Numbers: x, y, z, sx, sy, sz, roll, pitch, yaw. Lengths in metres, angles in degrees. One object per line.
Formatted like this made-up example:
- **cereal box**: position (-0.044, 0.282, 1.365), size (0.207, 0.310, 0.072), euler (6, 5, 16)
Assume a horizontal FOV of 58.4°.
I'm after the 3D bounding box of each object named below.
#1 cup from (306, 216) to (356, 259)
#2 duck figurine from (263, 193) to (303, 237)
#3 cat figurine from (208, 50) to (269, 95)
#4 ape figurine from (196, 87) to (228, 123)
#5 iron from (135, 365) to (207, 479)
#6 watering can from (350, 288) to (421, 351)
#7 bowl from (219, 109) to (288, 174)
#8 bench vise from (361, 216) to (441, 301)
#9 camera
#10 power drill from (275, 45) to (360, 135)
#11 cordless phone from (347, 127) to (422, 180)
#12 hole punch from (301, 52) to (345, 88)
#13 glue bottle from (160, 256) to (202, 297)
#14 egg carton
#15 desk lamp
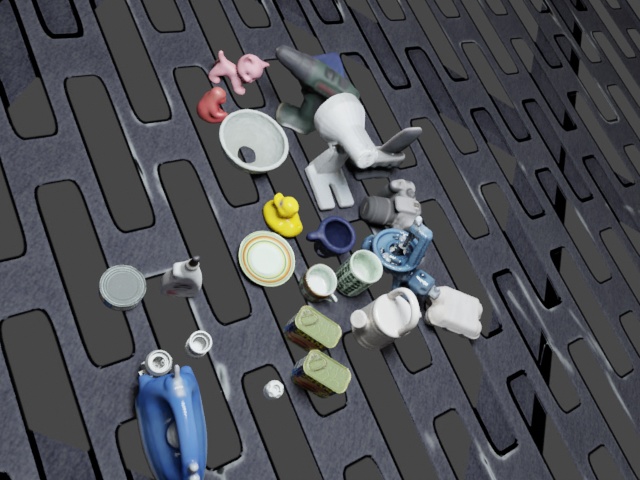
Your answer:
- **cup**: position (0.012, 0.005, 1.308), size (0.118, 0.094, 0.091), euler (-3, 67, -27)
- **duck figurine**: position (-0.075, -0.061, 1.303), size (0.104, 0.086, 0.078), euler (48, 56, 3)
- **cat figurine**: position (-0.195, -0.424, 1.403), size (0.128, 0.117, 0.067), euler (21, 59, -16)
- **ape figurine**: position (-0.247, -0.322, 1.344), size (0.076, 0.092, 0.078), euler (-1, 66, -26)
- **iron**: position (-0.239, 0.344, 0.992), size (0.119, 0.141, 0.258), euler (-8, 70, -28)
- **watering can**: position (0.146, 0.170, 1.232), size (0.173, 0.193, 0.101), euler (-26, 79, -33)
- **bowl**: position (-0.163, -0.218, 1.344), size (0.168, 0.074, 0.167), euler (11, 62, -21)
- **bench vise**: position (0.216, 0.035, 1.316), size (0.207, 0.219, 0.121), euler (33, 56, -8)
- **camera**: position (0.175, -0.087, 1.428), size (0.137, 0.100, 0.143), euler (9, 63, -22)
- **power drill**: position (-0.031, -0.355, 1.394), size (0.230, 0.208, 0.075), euler (19, 59, -16)
- **cordless phone**: position (0.161, -0.235, 1.442), size (0.148, 0.184, 0.094), euler (-13, 72, -30)
- **hole punch**: position (0.004, -0.439, 1.523), size (0.101, 0.091, 0.108), euler (-3, 67, -27)
- **glue bottle**: position (-0.257, 0.066, 1.100), size (0.078, 0.173, 0.037), euler (4, 64, -24)
- **egg carton**: position (0.325, 0.177, 1.390), size (0.150, 0.069, 0.107), euler (21, 59, -15)
- **desk lamp**: position (0.052, -0.209, 1.360), size (0.118, 0.213, 0.203), euler (-11, 71, -29)
